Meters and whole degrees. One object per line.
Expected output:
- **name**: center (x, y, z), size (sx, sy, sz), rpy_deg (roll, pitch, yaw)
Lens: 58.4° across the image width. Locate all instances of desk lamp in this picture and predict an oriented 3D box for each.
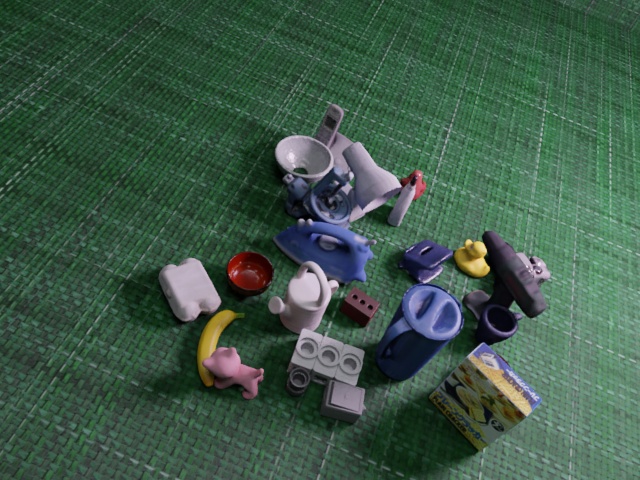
- **desk lamp**: center (0.102, -0.141, 1.518), size (0.118, 0.213, 0.203), rpy_deg (-25, 64, -31)

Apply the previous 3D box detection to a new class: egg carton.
- **egg carton**: center (-0.297, 0.112, 1.297), size (0.107, 0.069, 0.150), rpy_deg (-20, 61, -28)

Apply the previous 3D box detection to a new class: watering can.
- **watering can**: center (-0.032, 0.127, 1.283), size (0.100, 0.194, 0.173), rpy_deg (36, 52, 13)

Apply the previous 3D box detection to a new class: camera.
- **camera**: center (0.533, 0.067, 1.558), size (0.143, 0.101, 0.136), rpy_deg (-8, 56, -21)

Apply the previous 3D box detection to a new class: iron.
- **iron**: center (0.013, 0.005, 1.425), size (0.258, 0.141, 0.119), rpy_deg (20, 50, 0)

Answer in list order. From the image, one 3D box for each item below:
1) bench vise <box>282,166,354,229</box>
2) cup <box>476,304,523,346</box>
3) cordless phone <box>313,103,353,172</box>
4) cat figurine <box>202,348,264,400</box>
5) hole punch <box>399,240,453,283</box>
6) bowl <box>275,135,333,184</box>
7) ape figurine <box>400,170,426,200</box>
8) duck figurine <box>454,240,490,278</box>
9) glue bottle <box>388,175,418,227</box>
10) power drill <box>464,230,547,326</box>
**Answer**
- **bench vise**: center (-0.003, -0.116, 1.464), size (0.207, 0.219, 0.121), rpy_deg (18, 50, -2)
- **cup**: center (0.437, 0.216, 1.417), size (0.118, 0.095, 0.091), rpy_deg (-10, 57, -23)
- **cordless phone**: center (0.053, -0.286, 1.634), size (0.147, 0.185, 0.094), rpy_deg (34, 52, 11)
- **cat figurine**: center (-0.177, 0.265, 1.183), size (0.128, 0.117, 0.067), rpy_deg (18, 50, -2)
- **hole punch**: center (0.276, 0.047, 1.503), size (0.109, 0.091, 0.101), rpy_deg (-31, 67, -33)
- **bowl**: center (-0.050, -0.214, 1.619), size (0.167, 0.074, 0.167), rpy_deg (8, 51, -10)
- **ape figurine**: center (0.274, -0.166, 1.667), size (0.078, 0.092, 0.076), rpy_deg (23, 50, 2)
- **duck figurine**: center (0.422, 0.044, 1.552), size (0.078, 0.086, 0.104), rpy_deg (-29, 66, -32)
- **glue bottle**: center (0.233, -0.115, 1.563), size (0.037, 0.173, 0.078), rpy_deg (24, 50, 3)
- **power drill**: center (0.446, 0.116, 1.424), size (0.076, 0.208, 0.229), rpy_deg (-23, 63, -30)
